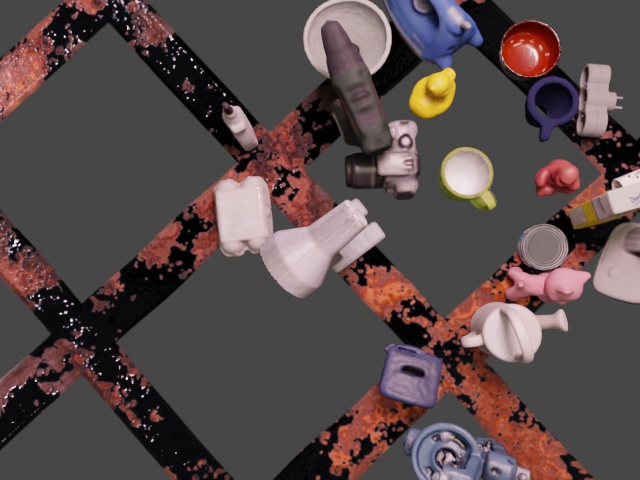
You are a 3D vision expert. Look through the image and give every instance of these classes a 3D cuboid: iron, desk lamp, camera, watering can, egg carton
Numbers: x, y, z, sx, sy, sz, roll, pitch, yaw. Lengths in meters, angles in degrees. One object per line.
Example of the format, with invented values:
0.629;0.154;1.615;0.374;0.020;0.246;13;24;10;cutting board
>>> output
0.193;-0.451;1.068;0.118;0.141;0.258;-39;84;0;iron
0.009;0.004;1.005;0.203;0.213;0.118;-37;84;0;desk lamp
0.114;-0.149;1.068;0.136;0.101;0.143;-2;85;3;camera
0.333;0.155;0.985;0.173;0.194;0.101;-36;84;0;watering can
-0.144;-0.045;1.090;0.107;0.069;0.150;-8;85;3;egg carton

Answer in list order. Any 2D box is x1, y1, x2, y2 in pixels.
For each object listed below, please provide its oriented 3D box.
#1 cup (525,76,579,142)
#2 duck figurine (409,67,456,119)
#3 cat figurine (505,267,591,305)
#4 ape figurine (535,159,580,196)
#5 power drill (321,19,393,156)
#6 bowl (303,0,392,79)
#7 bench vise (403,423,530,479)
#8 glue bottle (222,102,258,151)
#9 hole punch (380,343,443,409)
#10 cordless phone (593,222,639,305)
0.416;-0.231;1.062;0.091;0.095;0.118;12;86;4;cup
0.216;-0.282;1.081;0.104;0.086;0.077;-45;84;-1;duck figurine
0.409;0.081;1.025;0.127;0.118;0.067;2;85;4;cat figurine
0.443;-0.115;1.052;0.077;0.092;0.076;30;88;5;ape figurine
0.060;-0.251;1.026;0.075;0.208;0.229;-24;84;1;power drill
0.053;-0.374;1.103;0.167;0.075;0.167;0;85;3;bowl
0.251;0.370;0.959;0.207;0.220;0.121;-6;85;3;bench vise
-0.154;-0.219;1.053;0.037;0.173;0.078;-29;84;1;glue bottle
0.162;0.244;1.038;0.108;0.091;0.101;14;86;4;hole punch
0.562;0.038;0.986;0.094;0.185;0.148;21;87;5;cordless phone
